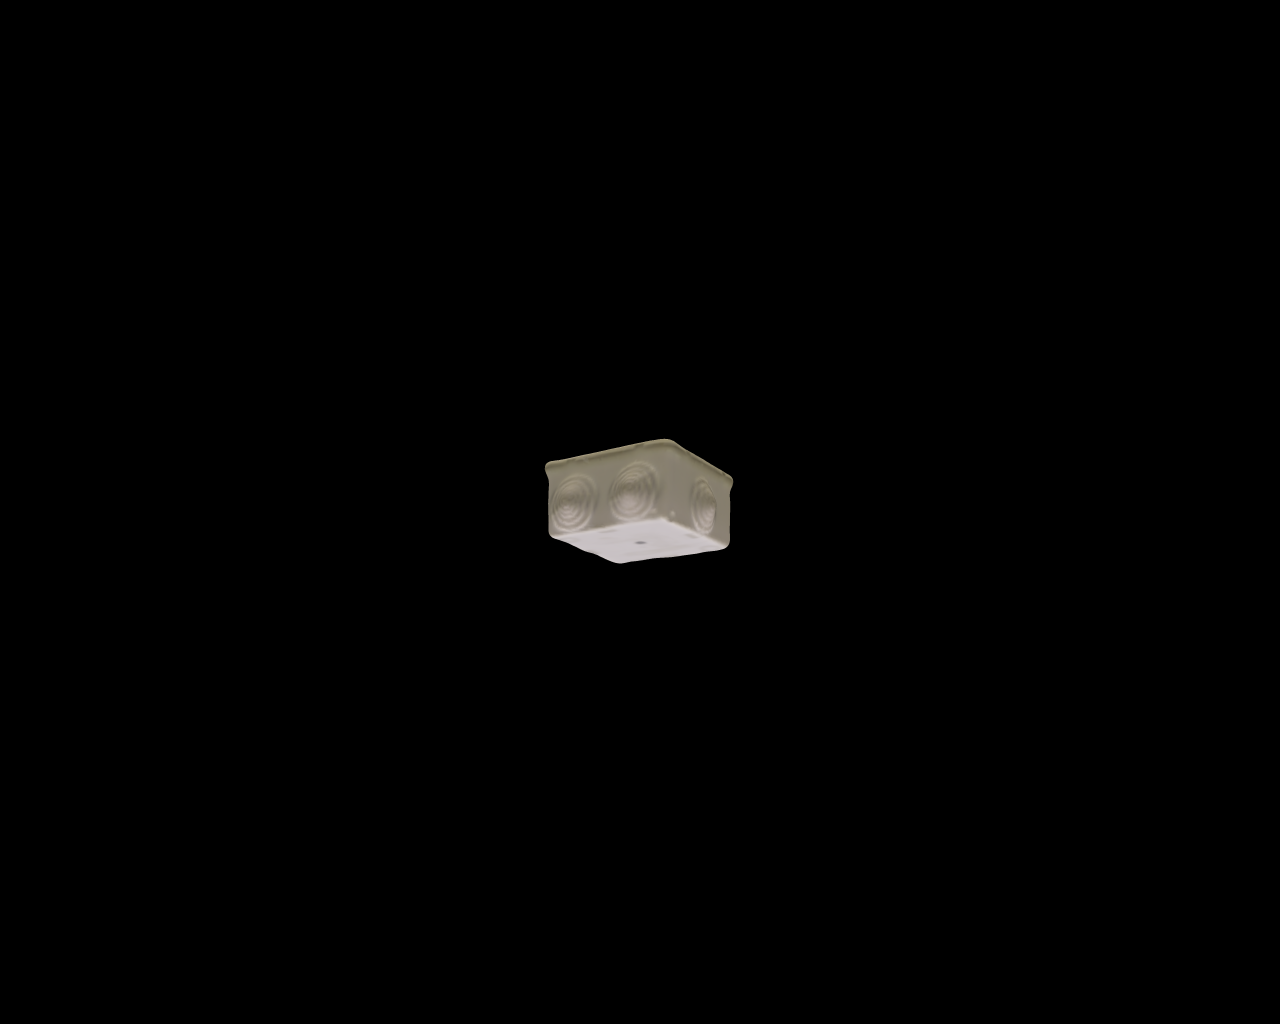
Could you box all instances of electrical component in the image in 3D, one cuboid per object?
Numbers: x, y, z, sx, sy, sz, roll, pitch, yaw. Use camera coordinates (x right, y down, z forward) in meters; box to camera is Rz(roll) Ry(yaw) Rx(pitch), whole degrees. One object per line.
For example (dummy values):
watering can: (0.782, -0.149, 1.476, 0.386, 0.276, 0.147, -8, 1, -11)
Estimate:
electrical component: (0.001, -0.003, 0.650, 0.099, 0.048, 0.099, -9, -19, 29)
